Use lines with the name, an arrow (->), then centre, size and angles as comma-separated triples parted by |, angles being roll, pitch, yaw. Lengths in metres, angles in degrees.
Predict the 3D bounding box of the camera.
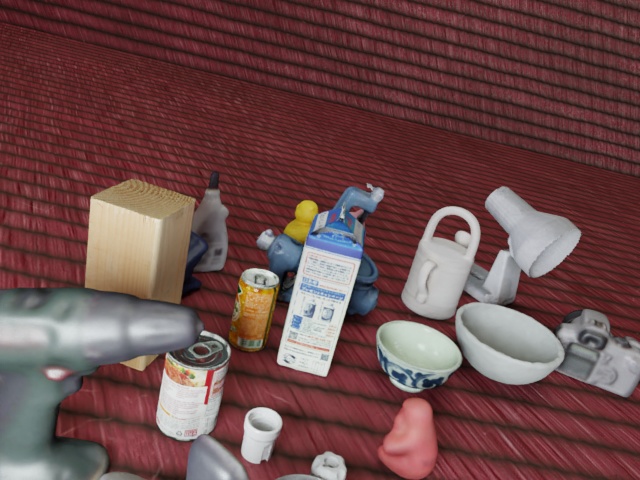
camera -> 0.460, 0.168, 0.957 | 0.143, 0.101, 0.137 | 21, 24, 15

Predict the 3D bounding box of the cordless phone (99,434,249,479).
cordless phone -> -0.109, 0.203, 0.441 | 0.147, 0.185, 0.094 | 27, 27, 27

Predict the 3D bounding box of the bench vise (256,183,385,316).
bench vise -> 0.010, 0.009, 0.901 | 0.208, 0.220, 0.121 | 8, 24, -15

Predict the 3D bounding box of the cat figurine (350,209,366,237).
cat figurine -> 0.059, -0.003, 1.083 | 0.067, 0.118, 0.127 | 9, 24, -12

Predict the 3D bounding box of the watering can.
watering can -> 0.219, 0.030, 1.008 | 0.101, 0.194, 0.173 | 17, 24, 6

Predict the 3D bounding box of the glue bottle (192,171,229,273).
glue bottle -> -0.182, -0.030, 0.934 | 0.078, 0.173, 0.037 | -3, 29, -34

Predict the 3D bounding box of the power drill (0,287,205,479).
power drill -> -0.229, 0.130, 0.504 | 0.230, 0.208, 0.075 | 11, 24, -9

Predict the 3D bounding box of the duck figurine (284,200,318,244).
duck figurine -> -0.028, -0.035, 1.145 | 0.078, 0.086, 0.104 | 5, 25, -21

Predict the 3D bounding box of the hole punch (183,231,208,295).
hole punch -> -0.235, 0.032, 0.867 | 0.108, 0.091, 0.101 | 24, 25, 21

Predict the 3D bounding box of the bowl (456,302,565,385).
bowl -> 0.281, 0.170, 0.881 | 0.167, 0.075, 0.167 | 12, 24, -5

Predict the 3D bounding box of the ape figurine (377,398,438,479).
ape figurine -> 0.103, 0.218, 0.649 | 0.078, 0.092, 0.076 | -5, 30, -37

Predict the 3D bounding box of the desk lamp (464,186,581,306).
desk lamp -> 0.360, 0.020, 1.088 | 0.118, 0.213, 0.202 | -6, 31, -38
